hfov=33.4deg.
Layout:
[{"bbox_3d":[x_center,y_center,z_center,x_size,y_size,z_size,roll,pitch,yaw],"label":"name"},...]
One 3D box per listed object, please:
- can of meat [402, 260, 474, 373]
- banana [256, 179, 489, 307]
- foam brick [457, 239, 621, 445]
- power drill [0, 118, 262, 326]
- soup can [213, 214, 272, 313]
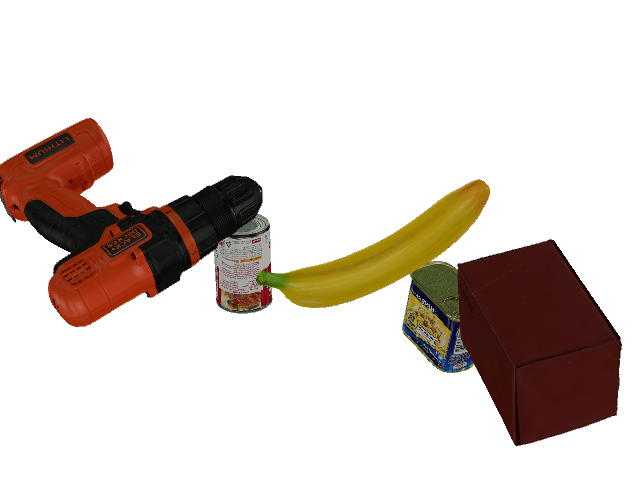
[{"bbox_3d":[0.139,0.087,1.197,0.057,0.084,0.102,-14,40,-28],"label":"can of meat"},{"bbox_3d":[0.050,0.012,0.861,0.198,0.037,0.069,-25,-25,7],"label":"banana"},{"bbox_3d":[0.101,0.046,0.503,0.051,0.053,0.078,-13,39,-6],"label":"foam brick"},{"bbox_3d":[-0.163,-0.029,0.859,0.184,0.057,0.188,-32,45,-22],"label":"power drill"},{"bbox_3d":[-0.092,0.026,1.264,0.068,0.102,0.068,0,25,0],"label":"soup can"}]
